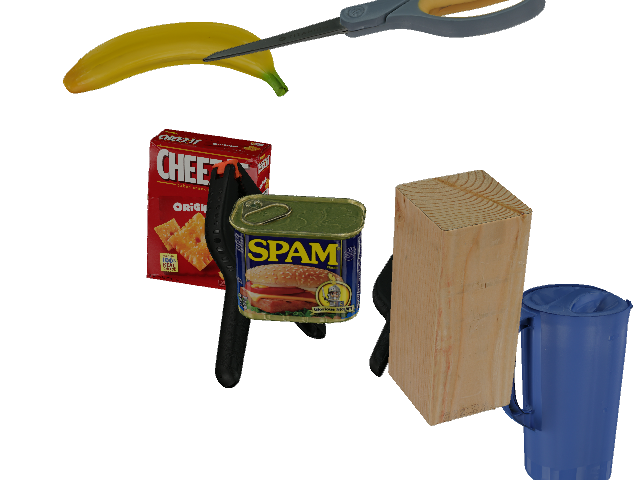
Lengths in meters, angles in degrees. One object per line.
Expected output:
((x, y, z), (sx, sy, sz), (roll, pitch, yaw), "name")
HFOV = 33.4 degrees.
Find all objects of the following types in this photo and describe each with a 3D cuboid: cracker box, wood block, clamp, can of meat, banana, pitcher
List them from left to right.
((-0.128, -0.164, 0.952), (0.197, 0.069, 0.037), (-1, -33, -4), "banana")
((-0.163, -0.040, 1.534), (0.164, 0.214, 0.072), (9, 22, 10), "cracker box")
((-0.061, 0.025, 1.041), (0.036, 0.210, 0.164), (-10, 0, 35), "clamp")
((-0.017, 0.015, 0.826), (0.102, 0.084, 0.057), (3, 30, 6), "can of meat")
((0.112, 0.081, 1.178), (0.120, 0.171, 0.039), (5, -43, -5), "clamp")
((0.123, 0.052, 0.968), (0.090, 0.206, 0.091), (-12, 32, -19), "wood block")
((0.302, 0.183, 1.325), (0.149, 0.243, 0.144), (4, 15, 20), "pitcher")

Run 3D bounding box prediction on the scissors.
((0.034, -0.144, 0.639), (0.202, 0.096, 0.016), (-1, -45, 21), "scissors")
